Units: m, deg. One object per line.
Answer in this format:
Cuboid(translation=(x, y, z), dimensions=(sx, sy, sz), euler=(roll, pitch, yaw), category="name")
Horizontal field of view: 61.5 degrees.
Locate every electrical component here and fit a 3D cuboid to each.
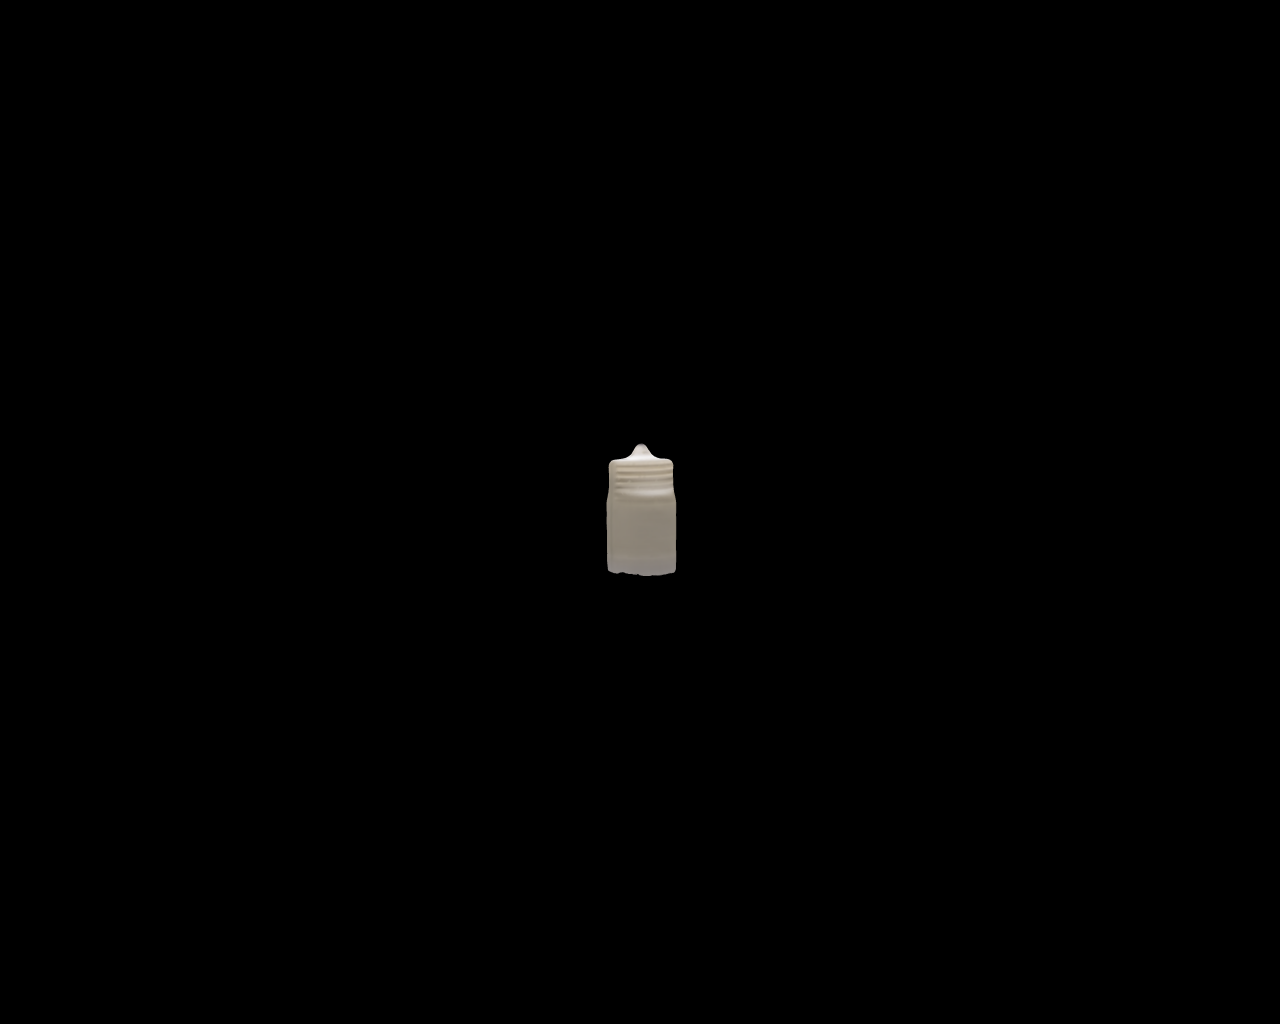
Cuboid(translation=(0.001, -0.003, 0.650), dimensions=(0.043, 0.081, 0.043), euler=(0, 5, 0), category="electrical component")
